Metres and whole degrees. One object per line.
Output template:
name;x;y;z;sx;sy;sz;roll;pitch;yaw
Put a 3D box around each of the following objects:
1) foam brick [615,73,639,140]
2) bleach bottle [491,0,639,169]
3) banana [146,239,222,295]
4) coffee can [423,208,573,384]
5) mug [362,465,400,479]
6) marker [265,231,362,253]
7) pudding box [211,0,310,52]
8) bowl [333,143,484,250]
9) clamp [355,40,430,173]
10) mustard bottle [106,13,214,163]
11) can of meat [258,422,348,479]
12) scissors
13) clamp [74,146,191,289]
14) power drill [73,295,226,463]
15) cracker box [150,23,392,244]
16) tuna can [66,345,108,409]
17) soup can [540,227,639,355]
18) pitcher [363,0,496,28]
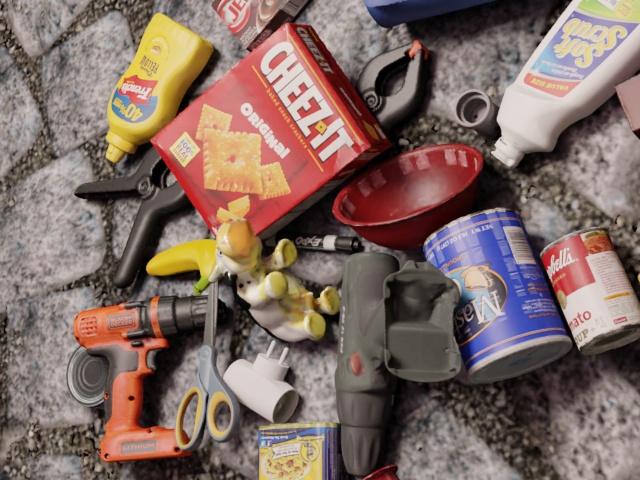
foam brick;0.316;-0.122;0.991;0.051;0.078;0.053;-26;65;25
bleach bottle;0.263;-0.172;1.045;0.103;0.068;0.251;45;105;30
banana;-0.147;0.024;1.228;0.198;0.069;0.037;8;122;66
coffee can;0.169;0.054;1.026;0.103;0.102;0.140;-27;66;23
mug;0.057;0.290;1.058;0.081;0.093;0.117;53;138;23
marker;-0.008;0.001;1.194;0.121;0.020;0.020;5;82;32
pudding box;-0.067;-0.292;1.284;0.114;0.039;0.090;-46;60;15
bowl;0.097;-0.036;1.088;0.162;0.162;0.055;-10;117;29
clamp;0.065;-0.138;1.171;0.172;0.039;0.120;-44;73;18
mustard bottle;-0.215;-0.182;1.338;0.096;0.058;0.192;35;99;33
can of meat;-0.018;0.238;1.126;0.102;0.057;0.084;-9;73;30
scissors;-0.111;0.137;1.176;0.096;0.016;0.202;7;77;39
clamp;-0.215;-0.064;1.324;0.210;0.036;0.165;-45;59;12
power drill;-0.192;0.159;1.237;0.184;0.057;0.187;-9;76;11
cracker box;-0.057;-0.106;1.161;0.214;0.072;0.164;-37;83;24
tuna can;-0.270;0.164;1.308;0.086;0.033;0.086;-7;75;29
soup can;0.256;0.048;0.994;0.069;0.068;0.102;-28;66;23
pitcher;0.159;-0.298;1.091;0.243;0.144;0.149;-6;74;27
